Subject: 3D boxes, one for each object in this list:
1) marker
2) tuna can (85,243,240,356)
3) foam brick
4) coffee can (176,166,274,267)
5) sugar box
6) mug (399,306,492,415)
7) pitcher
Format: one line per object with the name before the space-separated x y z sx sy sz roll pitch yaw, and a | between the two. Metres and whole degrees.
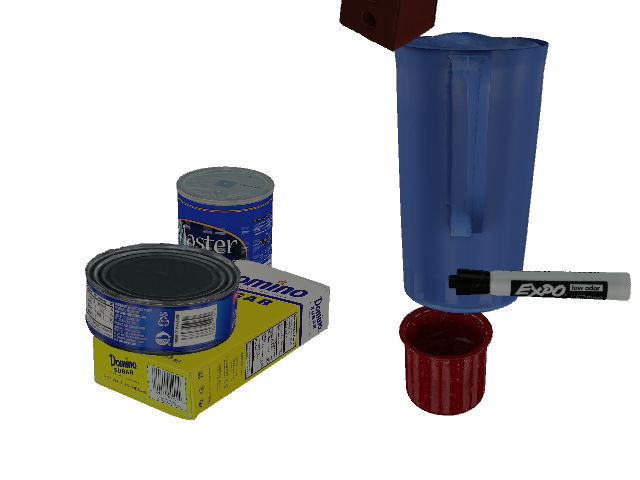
marker | 0.148 0.030 0.726 0.121 0.020 0.020 2 0 7
tuna can | -0.088 0.032 0.598 0.086 0.034 0.086 5 20 -2
foam brick | 0.051 -0.184 0.752 0.053 0.078 0.051 33 52 25
coffee can | -0.102 0.003 1.144 0.103 0.140 0.103 2 23 -1
sugar box | -0.078 0.069 0.810 0.093 0.048 0.175 16 29 29
mug | 0.134 0.117 1.093 0.093 0.081 0.117 19 39 32
pitcher | 0.129 -0.060 0.949 0.148 0.243 0.145 -12 19 -35
